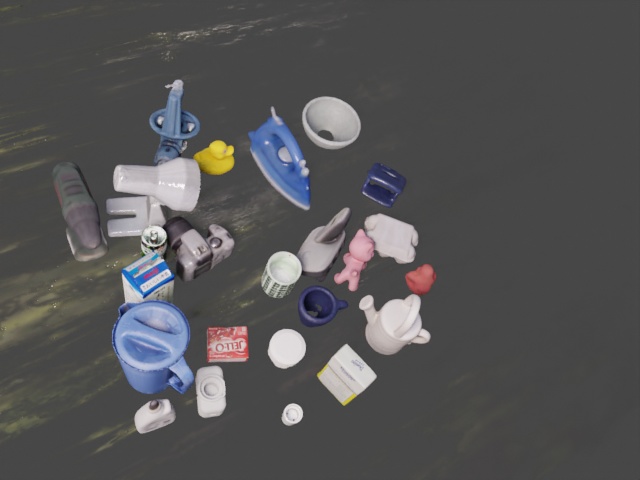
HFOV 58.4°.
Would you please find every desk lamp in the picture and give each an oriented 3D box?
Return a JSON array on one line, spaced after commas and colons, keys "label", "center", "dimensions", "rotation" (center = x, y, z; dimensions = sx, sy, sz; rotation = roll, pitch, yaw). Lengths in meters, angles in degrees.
[{"label": "desk lamp", "center": [-0.376, -0.098, 1.282], "dimensions": [0.204, 0.213, 0.118], "rotation": [-6, 64, -19]}]

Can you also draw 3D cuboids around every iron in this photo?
[{"label": "iron", "center": [-0.079, -0.213, 1.470], "dimensions": [0.119, 0.141, 0.258], "rotation": [-25, 72, -26]}]

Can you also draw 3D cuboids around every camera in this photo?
[{"label": "camera", "center": [-0.289, 0.001, 1.321], "dimensions": [0.143, 0.100, 0.136], "rotation": [-34, 76, -28]}]

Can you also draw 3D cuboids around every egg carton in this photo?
[{"label": "egg carton", "center": [0.179, -0.003, 1.476], "dimensions": [0.150, 0.069, 0.107], "rotation": [20, 59, -5]}]

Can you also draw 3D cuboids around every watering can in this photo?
[{"label": "watering can", "center": [0.171, 0.185, 1.301], "dimensions": [0.173, 0.194, 0.101], "rotation": [7, 61, -12]}]

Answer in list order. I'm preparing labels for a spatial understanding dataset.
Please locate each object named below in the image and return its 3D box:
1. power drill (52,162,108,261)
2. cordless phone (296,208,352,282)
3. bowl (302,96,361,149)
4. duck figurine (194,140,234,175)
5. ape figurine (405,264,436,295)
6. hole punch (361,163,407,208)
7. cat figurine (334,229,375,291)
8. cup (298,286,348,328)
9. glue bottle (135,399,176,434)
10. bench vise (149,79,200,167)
[{"label": "power drill", "center": [-0.504, -0.041, 1.218], "dimensions": [0.076, 0.208, 0.229], "rotation": [-20, 70, -24]}, {"label": "cordless phone", "center": [0.012, 0.005, 1.356], "dimensions": [0.094, 0.185, 0.148], "rotation": [27, 59, 0]}, {"label": "bowl", "center": [0.025, -0.312, 1.592], "dimensions": [0.168, 0.074, 0.167], "rotation": [7, 61, -12]}, {"label": "duck figurine", "center": [-0.266, -0.217, 1.451], "dimensions": [0.105, 0.086, 0.077], "rotation": [-6, 65, -19]}, {"label": "ape figurine", "center": [0.259, 0.092, 1.435], "dimensions": [0.078, 0.092, 0.076], "rotation": [14, 60, -9]}, {"label": "hole punch", "center": [0.176, -0.161, 1.546], "dimensions": [0.108, 0.091, 0.101], "rotation": [28, 59, 0]}, {"label": "cat figurine", "center": [0.093, 0.044, 1.398], "dimensions": [0.067, 0.117, 0.128], "rotation": [23, 59, -3]}, {"label": "cup", "center": [-0.001, 0.163, 1.321], "dimensions": [0.118, 0.095, 0.091], "rotation": [-1, 63, -17]}, {"label": "glue bottle", "center": [-0.316, 0.330, 1.096], "dimensions": [0.078, 0.173, 0.037], "rotation": [-14, 67, -22]}, {"label": "bench vise", "center": [-0.343, -0.261, 1.374], "dimensions": [0.122, 0.219, 0.207], "rotation": [-5, 64, -18]}]
